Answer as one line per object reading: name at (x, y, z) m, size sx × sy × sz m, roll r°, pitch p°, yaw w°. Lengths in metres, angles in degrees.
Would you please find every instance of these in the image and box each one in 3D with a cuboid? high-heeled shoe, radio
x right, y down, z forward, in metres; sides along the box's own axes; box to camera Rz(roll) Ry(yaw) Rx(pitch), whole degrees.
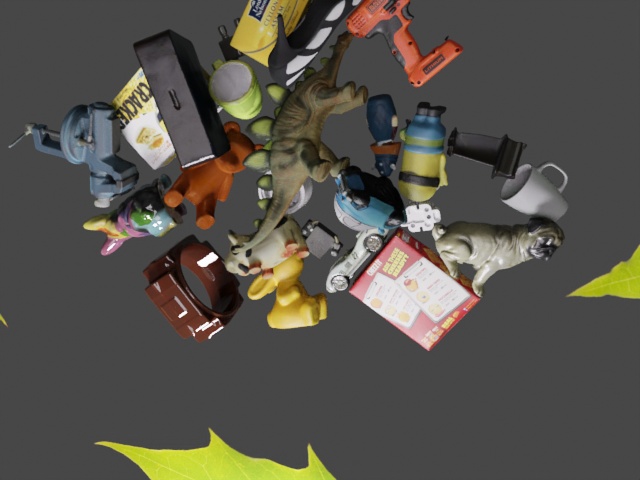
high-heeled shoe at (0.011, -0.371, 0.952) m, size 0.086 × 0.249 × 0.145 m, roll 47°, pitch 161°, yaw 31°
radio at (-0.243, -0.252, 0.979) m, size 0.073 × 0.131 × 0.229 m, roll -17°, pitch 102°, yaw 8°

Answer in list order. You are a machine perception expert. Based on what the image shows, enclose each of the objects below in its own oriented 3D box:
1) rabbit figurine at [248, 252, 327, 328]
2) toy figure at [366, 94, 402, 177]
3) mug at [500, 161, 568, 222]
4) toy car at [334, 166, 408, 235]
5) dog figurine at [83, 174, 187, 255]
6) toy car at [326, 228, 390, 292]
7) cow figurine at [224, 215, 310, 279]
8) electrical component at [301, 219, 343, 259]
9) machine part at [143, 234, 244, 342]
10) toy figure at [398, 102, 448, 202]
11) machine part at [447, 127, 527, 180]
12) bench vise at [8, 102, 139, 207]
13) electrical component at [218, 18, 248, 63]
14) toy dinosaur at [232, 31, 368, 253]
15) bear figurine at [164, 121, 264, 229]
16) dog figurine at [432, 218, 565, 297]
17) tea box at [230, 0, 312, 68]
rabbit figurine at (-0.068, 0.102, 1.179) m, size 0.163 × 0.122 × 0.173 m, roll -5°, pitch 95°, yaw 25°
toy figure at (0.124, -0.197, 1.028) m, size 0.058 × 0.064 × 0.154 m, roll -17°, pitch 113°, yaw -16°
mug at (0.410, -0.089, 0.993) m, size 0.107 × 0.081 × 0.109 m, roll 33°, pitch 116°, yaw -13°
toy car at (0.082, -0.064, 1.012) m, size 0.161 × 0.109 × 0.103 m, roll 16°, pitch 135°, yaw -37°
dog figurine at (-0.407, -0.040, 1.161) m, size 0.219 × 0.192 × 0.108 m, roll -28°, pitch 109°, yaw 6°
toy car at (0.076, 0.031, 1.119) m, size 0.056 × 0.073 × 0.201 m, roll 39°, pitch 114°, yaw -1°
cow figurine at (-0.124, 0.013, 1.131) m, size 0.195 × 0.127 × 0.085 m, roll -31°, pitch 144°, yaw 23°
electrical component at (-0.002, -0.002, 1.142) m, size 0.102 × 0.045 × 0.078 m, roll 43°, pitch 113°, yaw -5°
machine part at (-0.266, 0.100, 1.161) m, size 0.087 × 0.201 × 0.201 m, roll -33°, pitch 100°, yaw 19°
toy figure at (0.190, -0.162, 1.008) m, size 0.082 × 0.089 × 0.180 m, roll 35°, pitch 131°, yaw 48°
machine part at (0.305, -0.164, 1.001) m, size 0.139 × 0.039 × 0.084 m, roll 20°, pitch 98°, yaw 9°
bench vise at (-0.494, -0.183, 1.105) m, size 0.241 × 0.129 × 0.223 m, roll 15°, pitch 128°, yaw 9°
electrical component at (-0.161, -0.377, 1.048) m, size 0.063 × 0.021 × 0.094 m, roll -16°, pitch 106°, yaw 18°
toy dinosaur at (-0.043, -0.174, 1.019) m, size 0.199 × 0.105 × 0.471 m, roll 23°, pitch 94°, yaw 29°
bear figurine at (-0.208, -0.135, 1.100) m, size 0.196 × 0.132 × 0.120 m, roll -33°, pitch 122°, yaw 27°
dog figurine at (0.329, -0.008, 1.002) m, size 0.172 × 0.121 × 0.190 m, roll 33°, pitch 127°, yaw -20°
tea box at (-0.081, -0.409, 0.979) m, size 0.098 × 0.068 × 0.169 m, roll 27°, pitch 109°, yaw -3°
